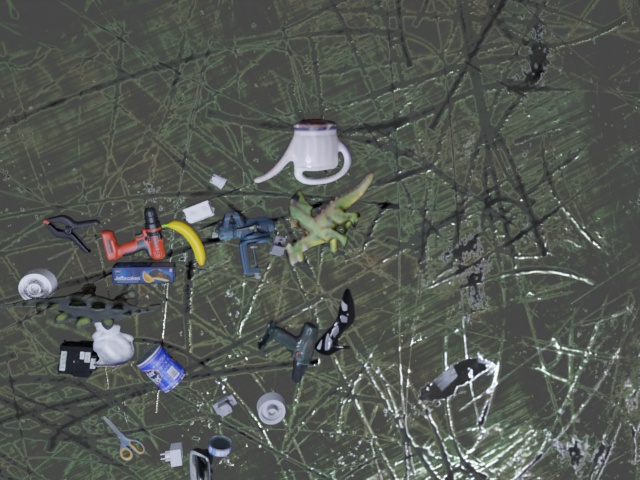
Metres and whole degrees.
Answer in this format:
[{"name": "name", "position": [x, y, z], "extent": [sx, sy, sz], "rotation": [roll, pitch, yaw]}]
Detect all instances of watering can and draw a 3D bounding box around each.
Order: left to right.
[{"name": "watering can", "position": [-0.055, -0.296, 1.747], "extent": [0.348, 0.105, 0.222], "rotation": [-6, 104, -19]}]

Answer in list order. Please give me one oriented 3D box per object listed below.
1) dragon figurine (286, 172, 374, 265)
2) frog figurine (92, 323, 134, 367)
[{"name": "dragon figurine", "position": [0.006, -0.091, 1.810], "extent": [0.242, 0.123, 0.409], "rotation": [23, 94, -6]}, {"name": "frog figurine", "position": [-0.700, 0.342, 1.746], "extent": [0.138, 0.122, 0.159], "rotation": [-3, 93, -44]}]
